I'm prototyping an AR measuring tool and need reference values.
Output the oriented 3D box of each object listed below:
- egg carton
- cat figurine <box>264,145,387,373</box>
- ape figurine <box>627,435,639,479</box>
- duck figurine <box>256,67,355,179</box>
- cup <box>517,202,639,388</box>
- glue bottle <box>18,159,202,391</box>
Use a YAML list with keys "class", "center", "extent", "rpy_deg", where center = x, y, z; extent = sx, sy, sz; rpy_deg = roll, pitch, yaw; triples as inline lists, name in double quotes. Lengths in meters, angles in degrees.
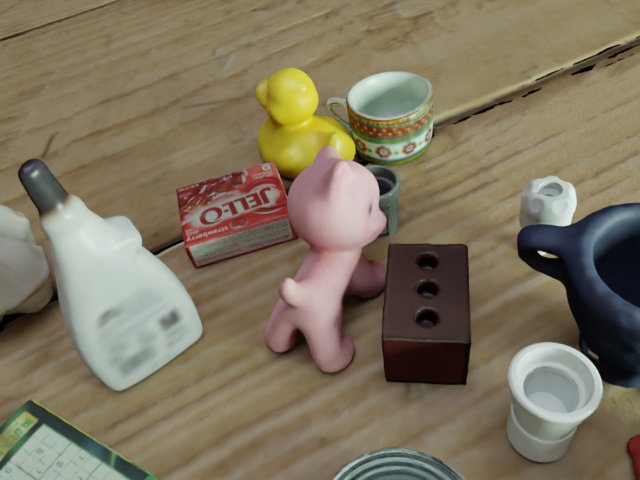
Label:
- class: "egg carton"
  center: [-0.281, 0.037, 0.428]
  extent: [0.150, 0.069, 0.107]
  rpy_deg: [-32, 50, -19]
- class: "cat figurine"
  center: [0.003, 0.001, 0.375]
  extent: [0.067, 0.118, 0.128]
  rpy_deg: [12, 51, 21]
- class: "ape figurine"
  center: [0.186, 0.105, 0.262]
  extent: [0.076, 0.092, 0.078]
  rpy_deg: [27, 57, 31]
- class: "duck figurine"
  center: [-0.017, -0.107, 0.502]
  extent: [0.104, 0.086, 0.078]
  rpy_deg: [33, 60, 33]
- class: "cup"
  center: [0.168, 0.037, 0.327]
  extent: [0.117, 0.095, 0.092]
  rpy_deg: [17, 53, 24]
- class: "glue bottle"
  center: [-0.130, 0.021, 0.343]
  extent: [0.078, 0.173, 0.037]
  rpy_deg: [-33, 50, -20]
